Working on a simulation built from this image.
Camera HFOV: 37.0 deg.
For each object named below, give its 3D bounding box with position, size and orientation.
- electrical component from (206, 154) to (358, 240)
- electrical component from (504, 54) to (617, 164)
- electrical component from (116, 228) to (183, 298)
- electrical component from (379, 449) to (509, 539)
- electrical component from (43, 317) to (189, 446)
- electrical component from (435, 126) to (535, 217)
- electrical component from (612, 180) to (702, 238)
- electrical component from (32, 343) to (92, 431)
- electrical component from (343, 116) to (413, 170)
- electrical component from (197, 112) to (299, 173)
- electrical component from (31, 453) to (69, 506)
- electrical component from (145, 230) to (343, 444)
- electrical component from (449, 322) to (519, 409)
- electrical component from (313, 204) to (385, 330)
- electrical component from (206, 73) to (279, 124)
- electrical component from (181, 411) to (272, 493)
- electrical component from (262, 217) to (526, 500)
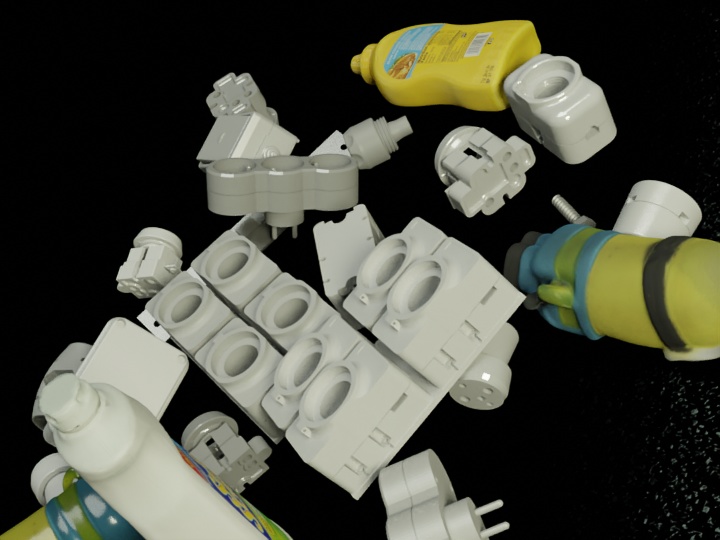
[{"bbox_3d":[-0.070,-0.063,0.989,0.138,0.073,0.052,-3,24,-8],"label":"electrical component"},{"bbox_3d":[0.169,-0.142,0.924,0.054,0.059,0.095,-37,42,-3],"label":"electrical component"},{"bbox_3d":[-0.199,-0.007,1.037,0.066,0.048,0.055,-5,57,28],"label":"electrical component"},{"bbox_3d":[0.060,0.170,0.695,0.074,0.052,0.138,-25,34,10],"label":"electrical component"},{"bbox_3d":[-0.203,0.105,0.897,0.113,0.078,0.057,-63,11,-29],"label":"electrical component"},{"bbox_3d":[0.101,-0.088,0.918,0.078,0.058,0.057,-40,45,-7],"label":"electrical component"},{"bbox_3d":[0.217,-0.031,0.795,0.055,0.055,0.047,16,65,40],"label":"electrical component"},{"bbox_3d":[-0.242,0.108,0.957,0.079,0.043,0.077,-4,50,29],"label":"electrical component"},{"bbox_3d":[0.019,-0.124,1.012,0.062,0.043,0.043,-26,42,7],"label":"electrical component"},{"bbox_3d":[-0.109,-0.114,1.038,0.096,0.061,0.061,8,70,61],"label":"electrical component"},{"bbox_3d":[-0.243,0.183,0.887,0.045,0.045,0.055,-42,42,-9],"label":"electrical component"},{"bbox_3d":[-0.094,0.047,0.909,0.105,0.060,0.186,-44,43,-11],"label":"electrical component"},{"bbox_3d":[0.090,0.068,0.788,0.045,0.045,0.055,-5,49,28],"label":"electrical component"},{"bbox_3d":[0.000,0.000,0.898,0.050,0.055,0.089,-24,43,10],"label":"electrical component"},{"bbox_3d":[-0.120,-0.162,1.123,0.058,0.057,0.078,-32,42,2],"label":"electrical component"},{"bbox_3d":[-0.109,0.144,0.841,0.066,0.048,0.055,-40,50,-7],"label":"electrical component"},{"bbox_3d":[0.017,0.057,0.787,0.186,0.060,0.105,-50,30,-1],"label":"electrical component"}]
